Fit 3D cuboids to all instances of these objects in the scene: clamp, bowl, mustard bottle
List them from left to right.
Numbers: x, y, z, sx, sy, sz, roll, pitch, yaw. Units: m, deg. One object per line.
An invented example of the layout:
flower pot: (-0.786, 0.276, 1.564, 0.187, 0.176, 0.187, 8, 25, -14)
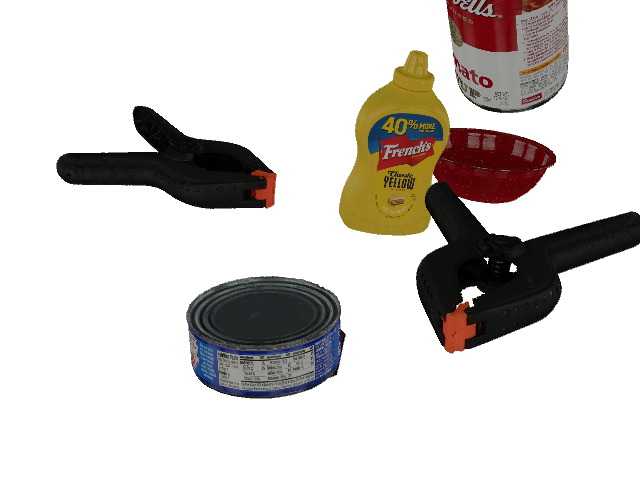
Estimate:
clamp: (-0.119, -0.057, 0.846, 0.172, 0.039, 0.120, 20, 42, 28)
mustard bottle: (0.081, -0.101, 1.094, 0.096, 0.192, 0.058, 4, 27, -13)
bowl: (0.194, -0.085, 1.267, 0.162, 0.055, 0.162, 5, 23, -2)
clamp: (0.115, 0.012, 0.734, 0.165, 0.036, 0.209, 13, 30, 28)

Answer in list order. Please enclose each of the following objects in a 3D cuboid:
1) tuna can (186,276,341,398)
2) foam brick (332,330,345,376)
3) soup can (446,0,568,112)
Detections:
tuna can: (-0.031, 0.053, 0.595, 0.086, 0.034, 0.086, -2, 23, 1)
foam brick: (-0.021, 0.091, 0.995, 0.052, 0.051, 0.078, -13, 38, -32)
soup can: (0.106, -0.130, 0.602, 0.068, 0.068, 0.102, 0, -36, 13)
